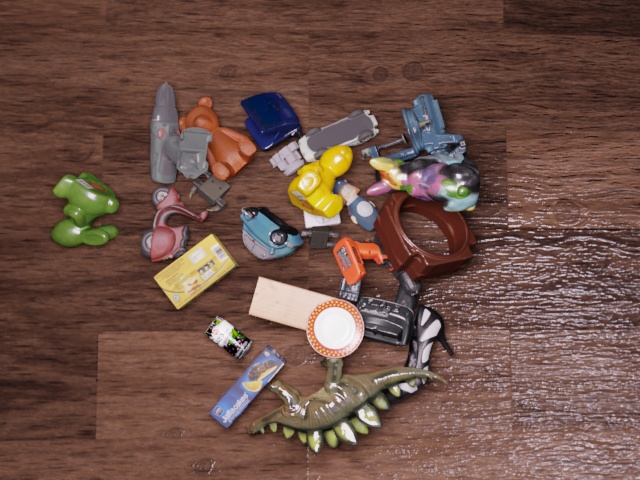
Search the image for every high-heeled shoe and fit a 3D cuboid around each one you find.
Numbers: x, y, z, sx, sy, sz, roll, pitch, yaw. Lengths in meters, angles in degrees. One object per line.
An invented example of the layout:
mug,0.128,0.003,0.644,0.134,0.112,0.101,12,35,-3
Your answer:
high-heeled shoe,0.204,0.272,1.275,0.249,0.086,0.145,-36,86,-9

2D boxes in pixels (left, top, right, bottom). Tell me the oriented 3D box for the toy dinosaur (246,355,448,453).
toy dinosaur,0.046,0.361,1.225,0.472,0.105,0.198,-26,78,6

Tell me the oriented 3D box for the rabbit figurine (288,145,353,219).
rabbit figurine,0.012,-0.142,1.244,0.122,0.162,0.173,37,79,-14

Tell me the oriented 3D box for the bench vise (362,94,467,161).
bench vise,0.223,-0.222,1.292,0.241,0.129,0.223,-17,97,16

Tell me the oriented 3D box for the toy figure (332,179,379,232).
toy figure,0.085,-0.091,1.303,0.154,0.058,0.064,48,47,2

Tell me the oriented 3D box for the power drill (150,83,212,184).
power drill,-0.328,-0.232,1.217,0.086,0.208,0.231,-4,110,-45

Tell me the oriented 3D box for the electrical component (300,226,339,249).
electrical component,-0.003,-0.004,1.291,0.094,0.063,0.021,3,44,-12

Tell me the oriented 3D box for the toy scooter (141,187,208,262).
toy scooter,-0.340,-0.032,1.269,0.135,0.075,0.183,10,81,-3

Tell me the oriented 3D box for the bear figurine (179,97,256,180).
bear figurine,-0.246,-0.242,1.260,0.120,0.132,0.196,-39,95,-1

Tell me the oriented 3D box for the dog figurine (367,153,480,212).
dog figurine,0.216,-0.129,1.173,0.219,0.192,0.108,-1,115,-6

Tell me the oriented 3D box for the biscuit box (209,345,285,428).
biscuit box,-0.169,0.342,1.258,0.059,0.063,0.202,41,85,2

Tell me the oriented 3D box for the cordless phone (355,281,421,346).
cordless phone,0.161,0.151,1.286,0.147,0.088,0.184,11,64,20

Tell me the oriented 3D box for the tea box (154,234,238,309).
tea box,-0.290,0.074,1.266,0.170,0.068,0.098,-36,88,-3

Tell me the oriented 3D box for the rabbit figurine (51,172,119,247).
rabbit figurine,-0.549,-0.051,1.255,0.159,0.121,0.170,33,104,-7

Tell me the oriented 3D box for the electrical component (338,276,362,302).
electrical component,0.072,0.104,1.257,0.048,0.119,0.074,12,84,0

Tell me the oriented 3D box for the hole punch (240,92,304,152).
hole punch,-0.118,-0.292,1.277,0.116,0.092,0.142,-32,69,-6

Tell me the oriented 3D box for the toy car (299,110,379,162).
toy car,0.046,-0.254,1.311,0.202,0.056,0.073,-23,81,-5

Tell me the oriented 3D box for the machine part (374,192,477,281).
machine part,0.243,-0.018,1.239,0.201,0.087,0.201,-9,63,-26

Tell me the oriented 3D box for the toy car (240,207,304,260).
toy car,-0.127,-0.007,1.265,0.162,0.109,0.103,35,103,8

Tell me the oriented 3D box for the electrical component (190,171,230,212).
electrical component,-0.264,-0.116,1.293,0.102,0.045,0.078,35,57,-3
